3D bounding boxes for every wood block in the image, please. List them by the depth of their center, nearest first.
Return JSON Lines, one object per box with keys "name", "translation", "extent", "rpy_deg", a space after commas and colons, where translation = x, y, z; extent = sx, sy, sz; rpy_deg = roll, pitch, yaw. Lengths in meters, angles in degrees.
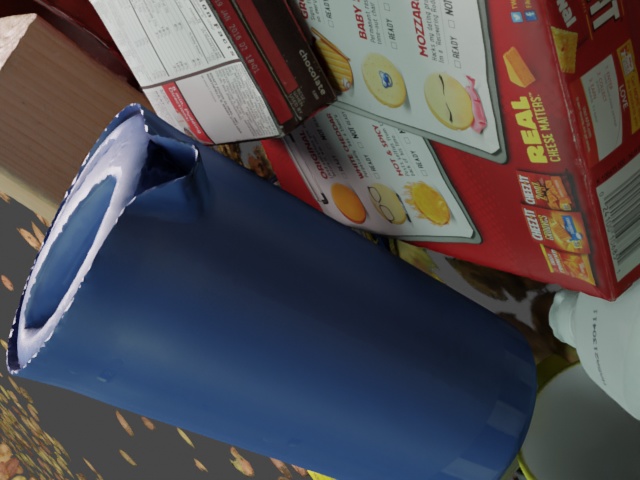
{"name": "wood block", "translation": [-0.138, -0.046, 0.691], "extent": [0.205, 0.091, 0.090], "rpy_deg": [37, 166, -33]}

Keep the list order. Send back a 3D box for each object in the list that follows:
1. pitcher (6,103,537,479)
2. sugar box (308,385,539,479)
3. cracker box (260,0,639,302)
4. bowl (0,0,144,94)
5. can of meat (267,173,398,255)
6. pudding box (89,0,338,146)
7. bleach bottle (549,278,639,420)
{"name": "pitcher", "translation": [-0.023, 0.049, 0.528], "extent": [0.242, 0.145, 0.149], "rpy_deg": [27, -177, -22]}
{"name": "sugar box", "translation": [0.067, 0.130, 0.682], "extent": [0.048, 0.093, 0.176], "rpy_deg": [51, 153, -4]}
{"name": "cracker box", "translation": [0.045, -0.078, 0.470], "extent": [0.214, 0.072, 0.164], "rpy_deg": [18, 138, 49]}
{"name": "bowl", "translation": [-0.161, -0.146, 0.686], "extent": [0.162, 0.055, 0.162], "rpy_deg": [28, 167, 7]}
{"name": "can of meat", "translation": [-0.004, 0.001, 0.634], "extent": [0.058, 0.083, 0.102], "rpy_deg": [28, 146, 39]}
{"name": "pudding box", "translation": [-0.052, -0.090, 0.489], "extent": [0.114, 0.039, 0.090], "rpy_deg": [0, 123, 57]}
{"name": "bleach bottle", "translation": [0.177, 0.033, 0.408], "extent": [0.251, 0.068, 0.102], "rpy_deg": [5, 99, 64]}
